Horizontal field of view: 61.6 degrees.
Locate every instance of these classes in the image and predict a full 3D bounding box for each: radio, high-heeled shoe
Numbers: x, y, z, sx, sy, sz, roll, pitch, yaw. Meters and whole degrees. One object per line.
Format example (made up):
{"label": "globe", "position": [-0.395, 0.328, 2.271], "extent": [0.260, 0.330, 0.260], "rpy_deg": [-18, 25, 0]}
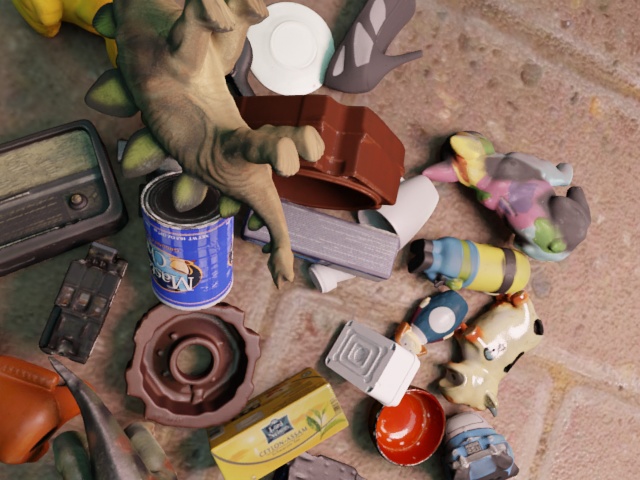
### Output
{"label": "radio", "position": [-0.352, -0.039, 0.627], "extent": [0.230, 0.073, 0.131], "rpy_deg": [-23, 86, -13]}
{"label": "high-heeled shoe", "position": [0.065, -0.329, 0.774], "extent": [0.145, 0.086, 0.248], "rpy_deg": [-10, 74, 14]}

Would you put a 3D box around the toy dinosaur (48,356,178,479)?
{"label": "toy dinosaur", "position": [-0.190, 0.315, 0.599], "extent": [0.131, 0.192, 0.404], "rpy_deg": [-39, 131, -24]}

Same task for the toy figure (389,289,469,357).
{"label": "toy figure", "position": [0.150, 0.134, 0.798], "extent": [0.154, 0.057, 0.064], "rpy_deg": [-37, 62, -12]}

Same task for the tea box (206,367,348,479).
{"label": "tea box", "position": [-0.060, 0.246, 0.715], "extent": [0.170, 0.098, 0.068], "rpy_deg": [-25, 97, -13]}

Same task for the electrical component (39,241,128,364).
{"label": "electrical component", "position": [-0.276, 0.069, 0.639], "extent": [0.058, 0.115, 0.134], "rpy_deg": [22, 79, -19]}

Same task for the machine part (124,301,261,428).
{"label": "machine part", "position": [-0.165, 0.157, 0.704], "extent": [0.179, 0.056, 0.179], "rpy_deg": [-1, 92, -17]}

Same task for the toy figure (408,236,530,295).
{"label": "toy figure", "position": [0.225, 0.040, 0.800], "extent": [0.180, 0.089, 0.082], "rpy_deg": [13, 95, -19]}

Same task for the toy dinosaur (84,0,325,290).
{"label": "toy dinosaur", "position": [-0.142, -0.164, 0.528], "extent": [0.199, 0.105, 0.471], "rpy_deg": [-25, 88, 29]}

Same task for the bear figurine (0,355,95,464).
{"label": "bear figurine", "position": [-0.383, 0.164, 0.624], "extent": [0.196, 0.132, 0.120], "rpy_deg": [40, 79, 5]}

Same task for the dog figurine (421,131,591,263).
{"label": "dog figurine", "position": [0.262, -0.073, 0.781], "extent": [0.219, 0.108, 0.192], "rpy_deg": [16, 48, -18]}

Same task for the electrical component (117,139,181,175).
{"label": "electrical component", "position": [-0.198, -0.104, 0.694], "extent": [0.119, 0.048, 0.074], "rpy_deg": [-1, 90, -16]}

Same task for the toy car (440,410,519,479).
{"label": "toy car", "position": [0.222, 0.307, 0.793], "extent": [0.109, 0.103, 0.161], "rpy_deg": [-24, 142, 6]}

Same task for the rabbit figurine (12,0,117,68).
{"label": "rabbit figurine", "position": [-0.257, -0.274, 0.653], "extent": [0.173, 0.122, 0.162], "rpy_deg": [47, 67, -21]}

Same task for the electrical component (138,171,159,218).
{"label": "electrical component", "position": [-0.197, -0.048, 0.681], "extent": [0.063, 0.094, 0.021], "rpy_deg": [1, 46, -17]}

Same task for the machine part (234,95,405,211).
{"label": "machine part", "position": [-0.013, -0.097, 0.652], "extent": [0.201, 0.201, 0.087], "rpy_deg": [7, 81, 28]}

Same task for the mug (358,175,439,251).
{"label": "mug", "position": [0.112, -0.055, 0.775], "extent": [0.107, 0.081, 0.109], "rpy_deg": [-38, 98, -24]}

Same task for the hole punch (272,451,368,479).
{"label": "hole punch", "position": [-0.015, 0.361, 0.746], "extent": [0.142, 0.092, 0.116], "rpy_deg": [23, 54, -13]}

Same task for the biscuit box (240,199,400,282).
{"label": "biscuit box", "position": [-0.001, -0.002, 0.712], "extent": [0.203, 0.059, 0.063], "rpy_deg": [18, 79, -6]}

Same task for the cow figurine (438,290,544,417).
{"label": "cow figurine", "position": [0.259, 0.176, 0.818], "extent": [0.195, 0.085, 0.127], "rpy_deg": [-36, 94, -14]}
